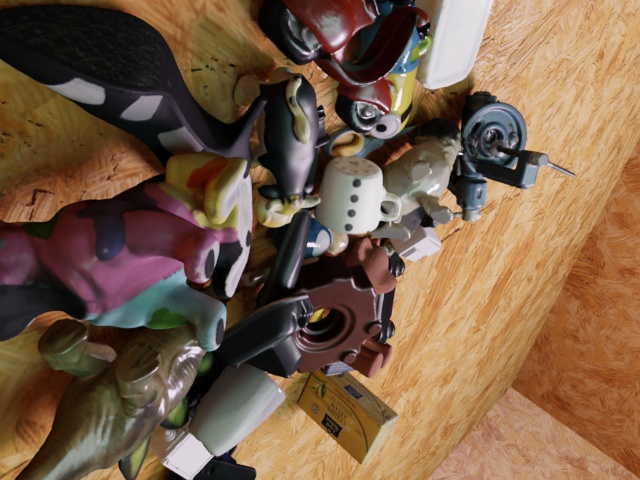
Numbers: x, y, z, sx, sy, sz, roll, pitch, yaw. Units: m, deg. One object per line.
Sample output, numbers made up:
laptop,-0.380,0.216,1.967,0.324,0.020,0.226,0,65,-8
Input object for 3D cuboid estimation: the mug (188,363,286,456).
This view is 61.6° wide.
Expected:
mug,-0.111,0.204,0.658,0.107,0.081,0.109,-45,-172,-24

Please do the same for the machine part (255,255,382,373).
machine part,-0.001,0.105,0.734,0.179,0.056,0.179,-10,126,-15

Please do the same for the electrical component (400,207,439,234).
electrical component,0.147,-0.053,0.866,0.078,0.045,0.102,-47,108,-25

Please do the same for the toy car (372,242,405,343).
toy car,0.106,0.103,0.953,0.073,0.056,0.201,3,96,-61

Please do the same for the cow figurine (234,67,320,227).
cow figurine,-0.034,-0.083,0.544,0.068,0.098,0.167,-16,118,-27

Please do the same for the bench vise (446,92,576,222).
bench vise,0.275,-0.122,0.861,0.129,0.241,0.223,8,104,-19

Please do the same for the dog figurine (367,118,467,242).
dog figurine,0.127,-0.099,0.806,0.190,0.172,0.121,-64,141,-51

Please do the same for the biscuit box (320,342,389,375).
biscuit box,0.055,0.206,1.011,0.202,0.059,0.062,16,105,-57

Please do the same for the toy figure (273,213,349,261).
toy figure,-0.003,-0.001,0.737,0.064,0.058,0.154,-47,156,25

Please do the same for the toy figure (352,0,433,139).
toy figure,0.083,-0.205,0.638,0.089,0.082,0.180,-27,137,-36

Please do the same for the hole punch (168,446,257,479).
hole punch,-0.176,0.361,0.834,0.115,0.092,0.142,26,101,-29

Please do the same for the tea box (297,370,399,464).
tea box,0.050,0.316,1.001,0.068,0.170,0.098,-4,121,-54

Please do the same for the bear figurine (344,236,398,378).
bear figurine,0.079,0.099,0.862,0.195,0.132,0.120,-64,162,4

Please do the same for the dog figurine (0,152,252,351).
dog figurine,-0.174,0.000,0.416,0.192,0.219,0.108,-81,177,-46

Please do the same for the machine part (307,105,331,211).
machine part,-0.023,-0.089,0.645,0.084,0.039,0.138,-34,142,-40

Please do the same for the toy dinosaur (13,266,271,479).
toy dinosaur,-0.199,0.160,0.540,0.471,0.105,0.198,-39,149,-44

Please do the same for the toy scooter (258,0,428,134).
toy scooter,0.035,-0.206,0.532,0.135,0.075,0.183,-46,128,6

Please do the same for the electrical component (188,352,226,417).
electrical component,-0.131,0.189,0.742,0.134,0.058,0.114,-44,149,-17

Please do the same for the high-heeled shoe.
high-heeled shoe,-0.157,-0.098,0.450,0.248,0.086,0.145,10,143,-39

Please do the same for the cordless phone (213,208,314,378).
cordless phone,-0.042,0.047,0.591,0.146,0.089,0.184,40,67,-82
